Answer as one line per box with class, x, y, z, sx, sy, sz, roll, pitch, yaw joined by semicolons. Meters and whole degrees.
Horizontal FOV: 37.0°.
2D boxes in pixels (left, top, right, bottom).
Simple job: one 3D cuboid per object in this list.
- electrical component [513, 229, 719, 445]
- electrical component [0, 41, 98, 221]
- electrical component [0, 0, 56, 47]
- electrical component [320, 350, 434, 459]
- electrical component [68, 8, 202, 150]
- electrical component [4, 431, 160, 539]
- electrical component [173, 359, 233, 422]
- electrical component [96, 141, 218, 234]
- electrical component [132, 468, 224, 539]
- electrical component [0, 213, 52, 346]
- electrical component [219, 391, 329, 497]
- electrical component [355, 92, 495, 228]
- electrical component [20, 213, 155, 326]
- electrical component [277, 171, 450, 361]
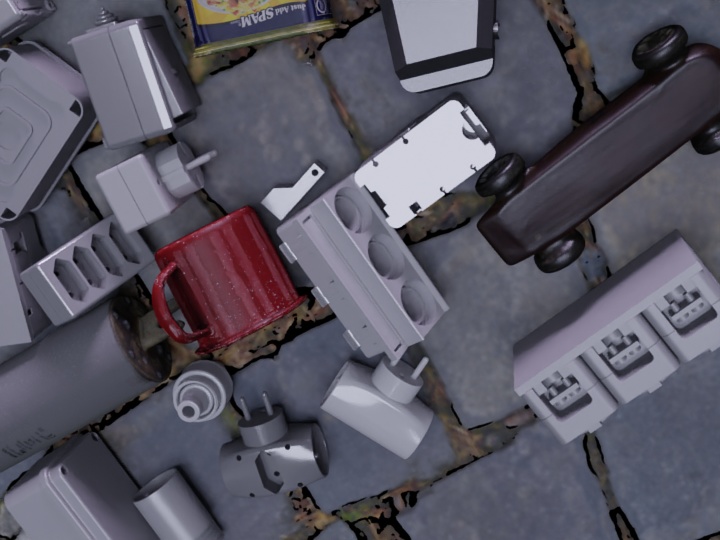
electrical component;0.187;0.050;0.762;0.150;0.089;0.061;-38;98;16
electrical component;-0.248;-0.103;0.791;0.078;0.057;0.113;37;107;-4
electrical component;-0.275;-0.208;0.761;0.061;0.061;0.096;-28;101;14
electrical component;0.022;0.092;0.820;0.077;0.044;0.079;32;107;-3
electrical component;-0.159;-0.142;0.766;0.061;0.061;0.096;-15;104;11
electrical component;-0.218;0.196;0.864;0.057;0.078;0.113;-31;100;18
electrical component;-0.124;0.097;0.831;0.043;0.062;0.043;2;106;7
electrical component;-0.139;-0.068;0.782;0.077;0.065;0.047;-24;102;13
electrical component;-0.144;0.206;0.875;0.043;0.043;0.081;-31;100;15
electrical component;-0.321;0.014;0.832;0.150;0.061;0.089;-8;105;10
electrical component;-0.072;0.133;0.844;0.077;0.043;0.079;-14;104;11
electrical component;0.047;-0.079;0.761;0.089;0.055;0.050;-36;99;15
electrical component;-0.212;0.002;0.814;0.076;0.083;0.047;-20;106;52
electrical component;0.000;0.000;0.782;0.063;0.078;0.121;-27;103;42
